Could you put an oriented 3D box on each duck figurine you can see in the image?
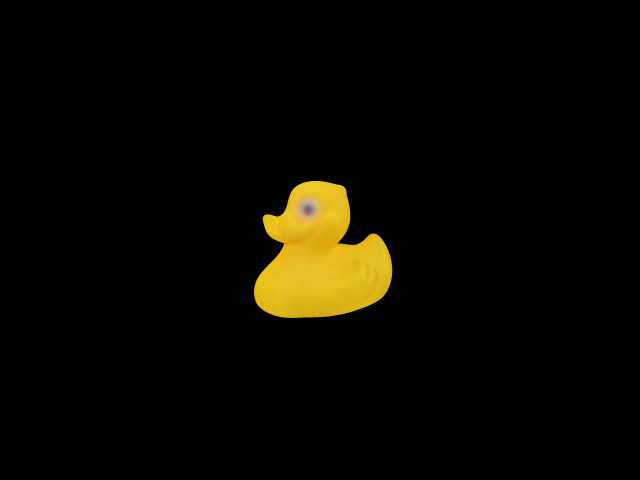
[{"bbox_3d":[0.004,0.001,0.400,0.105,0.086,0.077,-7,14,-30],"label":"duck figurine"}]
